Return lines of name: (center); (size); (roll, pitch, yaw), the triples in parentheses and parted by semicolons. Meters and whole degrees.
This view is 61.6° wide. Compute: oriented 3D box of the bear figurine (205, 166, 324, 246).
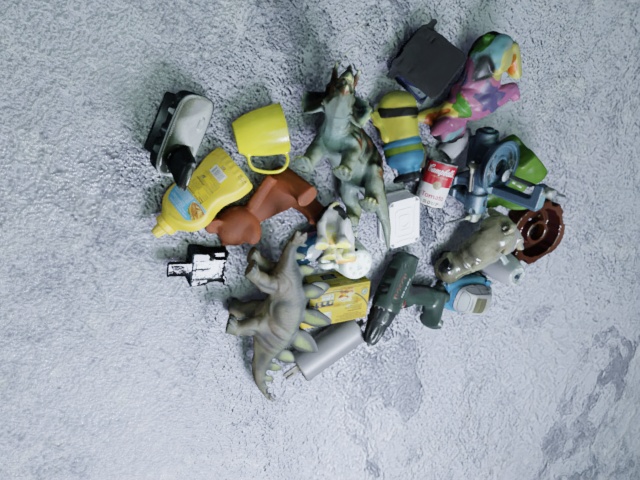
bear figurine: (-0.106, -0.045, 1.010); (0.196, 0.132, 0.120); (-44, 153, -10)

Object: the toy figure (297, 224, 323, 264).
toy figure: (-0.003, -0.003, 1.126); (0.154, 0.058, 0.064); (-42, 164, -6)

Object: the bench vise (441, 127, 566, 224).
bench vise: (0.383, -0.116, 1.144); (0.129, 0.241, 0.223); (-8, 119, -40)

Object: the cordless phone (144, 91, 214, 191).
cordless phone: (-0.216, -0.161, 0.863); (0.088, 0.184, 0.146); (20, 103, -28)

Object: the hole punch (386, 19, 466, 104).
hole punch: (0.206, -0.344, 1.061); (0.116, 0.092, 0.142); (39, 95, -5)

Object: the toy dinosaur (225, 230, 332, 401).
toy dinosaur: (-0.089, 0.165, 1.085); (0.198, 0.105, 0.470); (17, 125, -9)

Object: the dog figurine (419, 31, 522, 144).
dog figurine: (0.295, -0.299, 1.099); (0.219, 0.109, 0.191); (-31, 138, -7)

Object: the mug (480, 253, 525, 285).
mug: (0.463, 0.059, 1.359); (0.081, 0.107, 0.109); (-35, 126, -10)

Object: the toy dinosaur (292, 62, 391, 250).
toy dinosaur: (0.068, -0.158, 1.047); (0.404, 0.131, 0.192); (53, 49, -49)

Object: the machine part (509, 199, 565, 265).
machine part: (0.553, -0.027, 1.395); (0.179, 0.056, 0.179); (-10, 117, -21)

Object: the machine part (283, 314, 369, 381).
machine part: (0.020, 0.247, 1.242); (0.243, 0.079, 0.079); (-34, 124, -10)

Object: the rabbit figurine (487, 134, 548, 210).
rabbit figurine: (0.437, -0.139, 1.269); (0.170, 0.121, 0.159); (-40, 134, 17)

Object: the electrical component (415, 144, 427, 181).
electrical component: (0.196, -0.173, 1.150); (0.078, 0.045, 0.102); (-2, 114, -25)

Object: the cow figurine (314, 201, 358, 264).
cow figurine: (0.035, -0.010, 1.046); (0.068, 0.098, 0.167); (-4, 163, 11)

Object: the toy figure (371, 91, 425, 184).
toy figure: (0.164, -0.205, 1.069); (0.089, 0.082, 0.180); (-15, 91, 22)

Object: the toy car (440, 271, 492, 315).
toy car: (0.379, 0.141, 1.359); (0.161, 0.103, 0.109); (5, 110, -31)

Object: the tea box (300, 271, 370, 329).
tea box: (0.020, 0.128, 1.190); (0.169, 0.068, 0.098); (-6, 117, -25)

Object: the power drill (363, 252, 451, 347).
power drill: (0.206, 0.155, 1.272); (0.207, 0.086, 0.232); (21, 84, -31)

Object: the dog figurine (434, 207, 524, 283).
dog figurine: (0.361, 0.028, 1.252); (0.190, 0.121, 0.172); (-35, 158, -4)

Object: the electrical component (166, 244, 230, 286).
electrical component: (-0.238, 0.050, 1.034); (0.119, 0.048, 0.074); (-3, 114, -25)
